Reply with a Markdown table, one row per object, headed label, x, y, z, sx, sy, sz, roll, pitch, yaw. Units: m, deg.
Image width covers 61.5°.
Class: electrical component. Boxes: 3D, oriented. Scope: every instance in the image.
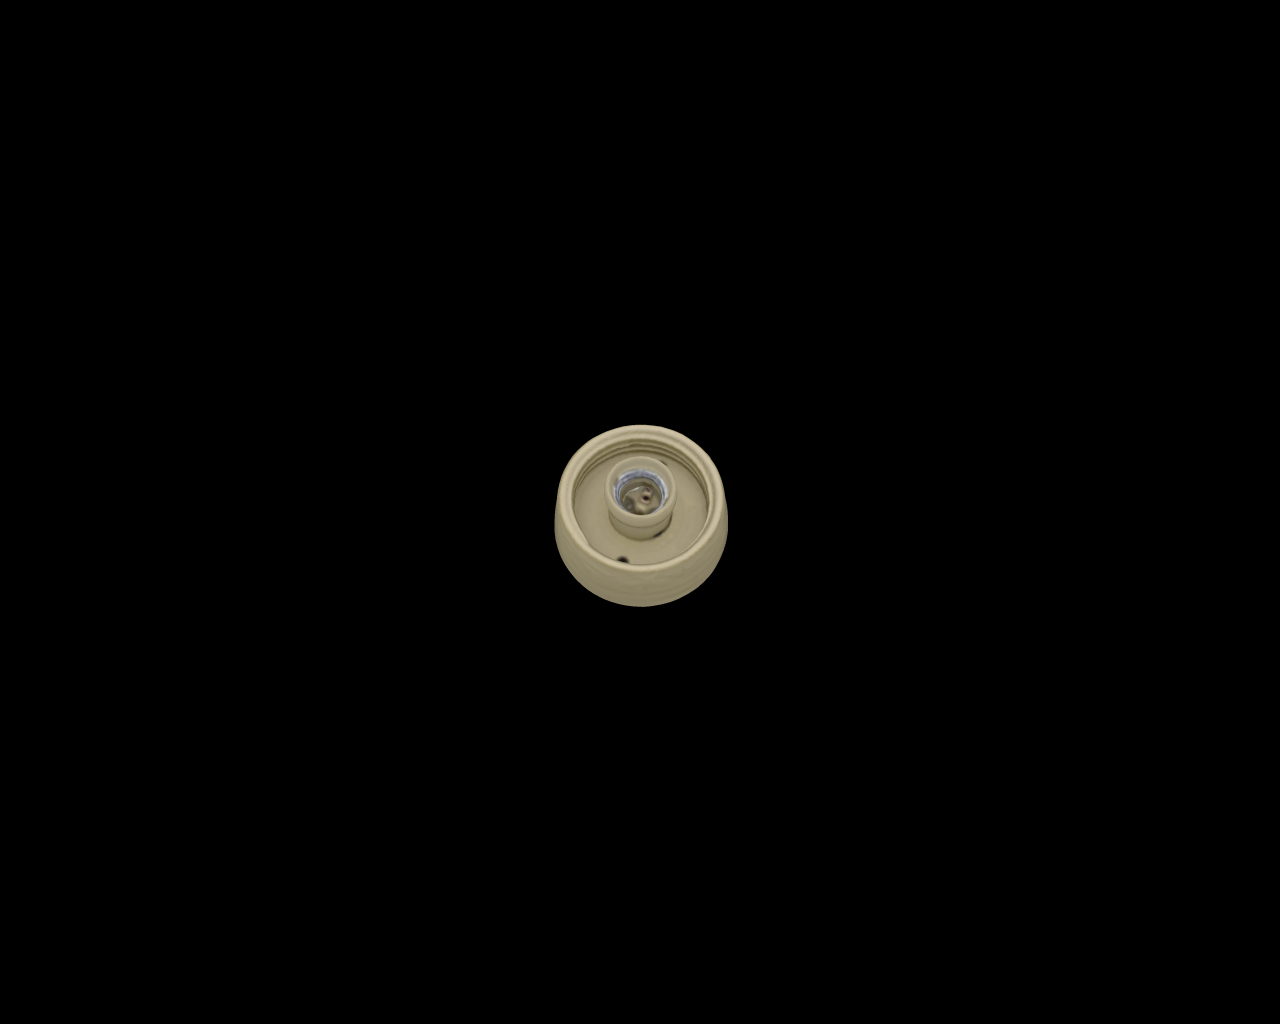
| label | x | y | z | sx | sy | sz | roll | pitch | yaw |
| --- | --- | --- | --- | --- | --- | --- | --- | --- | --- |
| electrical component | 0.001 | -0.003 | 0.650 | 0.108 | 0.108 | 0.060 | 0 | -25 | 0 |
